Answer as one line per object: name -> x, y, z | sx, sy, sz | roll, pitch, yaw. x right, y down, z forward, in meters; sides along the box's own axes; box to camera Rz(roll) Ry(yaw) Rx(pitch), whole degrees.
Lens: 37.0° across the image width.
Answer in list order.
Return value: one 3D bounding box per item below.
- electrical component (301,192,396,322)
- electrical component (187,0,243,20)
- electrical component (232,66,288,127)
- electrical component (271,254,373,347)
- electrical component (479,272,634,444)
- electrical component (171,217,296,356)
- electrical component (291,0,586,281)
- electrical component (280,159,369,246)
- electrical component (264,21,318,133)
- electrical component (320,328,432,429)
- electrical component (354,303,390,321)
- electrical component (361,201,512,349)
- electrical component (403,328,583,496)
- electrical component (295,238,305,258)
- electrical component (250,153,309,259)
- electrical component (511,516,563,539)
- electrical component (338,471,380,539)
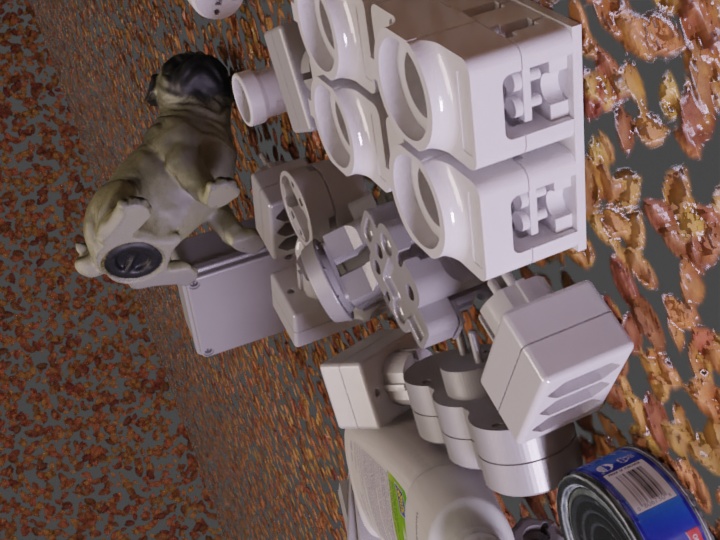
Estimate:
electrical component -> -0.001, -0.001, 0.685 | 0.078, 0.057, 0.058 | 66, -173, 13
electrical component -> -0.121, -0.229, 0.854 | 0.055, 0.045, 0.045 | 53, 156, 45
electrical component -> -0.066, -0.131, 0.789 | 0.040, 0.046, 0.040 | 160, 90, -74
electrical component -> -0.028, 0.008, 0.797 | 0.076, 0.066, 0.047 | 91, 154, -50
electrical component -> 0.081, 0.029, 0.505 | 0.065, 0.047, 0.076 | 96, 149, -56
electrical component -> -0.113, 0.014, 1.001 | 0.108, 0.109, 0.056 | 87, 159, -44
electrical component -> 0.029, -0.085, 0.516 | 0.186, 0.060, 0.105 | -132, 27, -52
electrical component -> -0.023, -0.050, 0.747 | 0.055, 0.047, 0.055 | 160, 90, -74
electrical component -> -0.018, -0.121, 0.647 | 0.077, 0.047, 0.065 | -164, 55, -70
electrical component -> 0.027, 0.071, 0.712 | 0.077, 0.066, 0.047 | -7, 105, 44
electrical component -> 0.000, 0.000, 0.739 | 0.043, 0.043, 0.062 | -141, 36, -60
electrical component -> 0.043, -0.004, 0.570 | 0.058, 0.057, 0.078 | 105, 142, -62
electrical component -> 0.065, 0.064, 0.588 | 0.138, 0.052, 0.073 | 24, 132, 68
electrical component -> -0.033, -0.006, 0.854 | 0.061, 0.035, 0.035 | 92, 153, -57
electrical component -> -0.064, -0.062, 0.864 | 0.065, 0.047, 0.076 | 91, 153, -51
electrical component -> 0.103, 0.172, 0.628 | 0.035, 0.035, 0.061 | 54, 160, 43
electrical component -> 0.016, 0.184, 0.837 | 0.061, 0.061, 0.096 | 96, 169, -56
